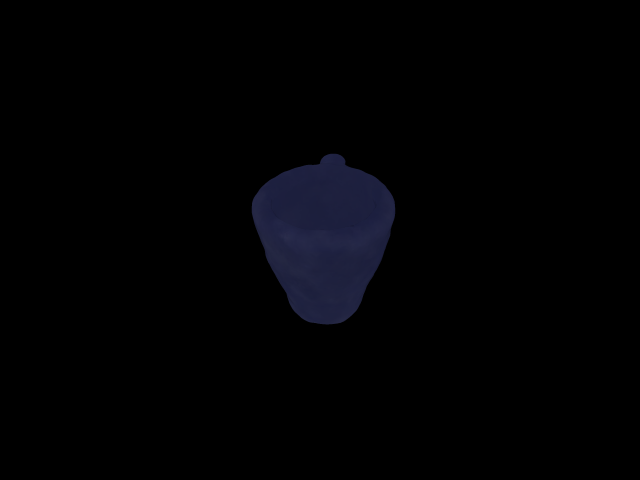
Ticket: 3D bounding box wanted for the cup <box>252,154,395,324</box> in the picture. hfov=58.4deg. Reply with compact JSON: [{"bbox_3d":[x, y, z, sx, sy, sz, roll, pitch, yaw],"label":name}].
[{"bbox_3d":[0.004,0.001,0.400,0.091,0.095,0.117,3,37,4],"label":"cup"}]
